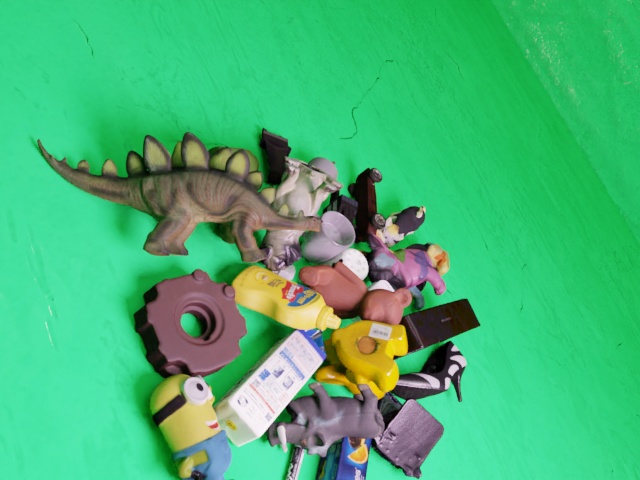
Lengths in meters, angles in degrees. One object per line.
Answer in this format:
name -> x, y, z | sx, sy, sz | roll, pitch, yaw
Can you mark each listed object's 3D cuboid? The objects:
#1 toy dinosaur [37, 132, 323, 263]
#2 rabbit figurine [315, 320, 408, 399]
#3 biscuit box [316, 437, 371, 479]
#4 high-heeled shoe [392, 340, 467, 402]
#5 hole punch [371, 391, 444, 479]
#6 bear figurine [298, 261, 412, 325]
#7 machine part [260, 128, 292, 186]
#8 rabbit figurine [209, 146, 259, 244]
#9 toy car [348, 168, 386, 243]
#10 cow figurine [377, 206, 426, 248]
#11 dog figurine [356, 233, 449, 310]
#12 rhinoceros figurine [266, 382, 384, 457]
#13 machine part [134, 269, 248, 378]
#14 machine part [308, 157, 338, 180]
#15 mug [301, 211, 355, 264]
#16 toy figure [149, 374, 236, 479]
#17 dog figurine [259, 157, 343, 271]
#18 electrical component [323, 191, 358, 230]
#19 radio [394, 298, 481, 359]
toy dinosaur -> -0.224, -0.069, 0.878 | 0.472, 0.105, 0.198 | 6, 86, -9
rabbit figurine -> 0.074, 0.234, 0.970 | 0.163, 0.173, 0.122 | 3, 47, 12
biscuit box -> 0.040, 0.375, 0.897 | 0.062, 0.059, 0.203 | 34, 46, -20
high-heeled shoe -> 0.224, 0.259, 1.127 | 0.248, 0.086, 0.145 | 22, 47, -36
hole punch -> 0.147, 0.354, 0.999 | 0.142, 0.092, 0.116 | 47, 73, -20
bear figurine -> 0.060, 0.121, 1.001 | 0.196, 0.120, 0.132 | 24, 19, 22
machine part -> -0.096, -0.180, 1.170 | 0.084, 0.039, 0.139 | 25, 47, -34
rabbit figurine -> -0.161, -0.076, 1.011 | 0.159, 0.121, 0.170 | -2, 82, -50
toy car -> 0.110, -0.081, 1.247 | 0.053, 0.089, 0.202 | 25, 47, -27
cow figurine -> 0.189, -0.031, 1.276 | 0.167, 0.098, 0.068 | -31, 92, -48
dog figurine -> 0.179, 0.046, 1.211 | 0.219, 0.108, 0.191 | 34, 46, -16
rhinoceros figurine -> 0.007, 0.294, 0.873 | 0.190, 0.073, 0.112 | -4, 59, -8
machine part -> -0.200, 0.134, 0.852 | 0.179, 0.056, 0.179 | 21, 52, -30
machine part -> -0.027, -0.108, 1.152 | 0.079, 0.079, 0.243 | 44, 44, -9
mug -> -0.002, -0.003, 1.081 | 0.109, 0.107, 0.081 | 32, 44, -15
toy figure -> -0.179, 0.276, 0.756 | 0.089, 0.082, 0.180 | -17, 81, -17
dog figurine -> -0.054, -0.047, 1.014 | 0.121, 0.190, 0.172 | 29, 16, 5
electrical component -> 0.043, -0.064, 1.189 | 0.047, 0.075, 0.119 | 26, 46, -26
radio -> 0.219, 0.190, 1.127 | 0.229, 0.131, 0.073 | -5, 66, -43
